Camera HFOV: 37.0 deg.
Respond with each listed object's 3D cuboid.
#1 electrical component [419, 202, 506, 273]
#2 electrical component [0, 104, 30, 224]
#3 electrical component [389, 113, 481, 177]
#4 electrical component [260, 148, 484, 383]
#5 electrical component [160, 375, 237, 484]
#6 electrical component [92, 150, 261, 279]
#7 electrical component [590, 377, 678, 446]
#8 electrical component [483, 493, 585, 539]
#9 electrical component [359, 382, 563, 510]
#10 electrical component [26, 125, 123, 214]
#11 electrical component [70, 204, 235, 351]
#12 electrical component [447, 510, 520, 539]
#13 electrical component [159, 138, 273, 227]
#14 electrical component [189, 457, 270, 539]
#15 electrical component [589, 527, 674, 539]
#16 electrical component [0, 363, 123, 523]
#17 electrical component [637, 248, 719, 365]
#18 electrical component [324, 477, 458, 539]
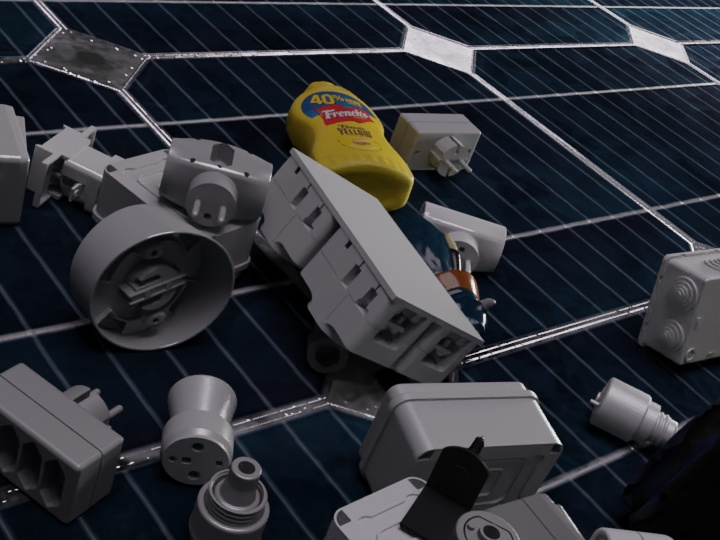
[{"bbox_3d":[0.087,-0.020,0.955,0.077,0.043,0.079,17,32,-5],"label":"electrical component"},{"bbox_3d":[-0.282,-0.078,0.814,0.061,0.061,0.096,0,38,-29],"label":"electrical component"},{"bbox_3d":[0.085,-0.121,1.100,0.083,0.047,0.075,-5,40,-34],"label":"electrical component"},{"bbox_3d":[0.000,0.000,0.822,0.105,0.060,0.186,28,20,-44],"label":"electrical component"},{"bbox_3d":[-0.100,0.099,0.670,0.045,0.045,0.055,13,33,-12],"label":"electrical component"},{"bbox_3d":[-0.144,-0.037,0.836,0.113,0.057,0.078,36,35,23],"label":"electrical component"},{"bbox_3d":[0.215,0.115,0.829,0.078,0.040,0.040,27,33,9],"label":"electrical component"},{"bbox_3d":[0.111,0.189,0.639,0.061,0.061,0.096,-6,41,-36],"label":"electrical component"},{"bbox_3d":[0.064,0.118,0.704,0.113,0.078,0.057,2,40,-27],"label":"electrical component"},{"bbox_3d":[-0.226,-0.078,0.867,0.064,0.042,0.081,26,33,2],"label":"electrical component"},{"bbox_3d":[-0.145,0.006,0.736,0.099,0.099,0.064,-14,40,-42],"label":"electrical component"},{"bbox_3d":[0.055,0.154,0.546,0.044,0.065,0.044,15,33,-10],"label":"electrical component"},{"bbox_3d":[-0.108,-0.058,0.790,0.077,0.043,0.079,14,33,-10],"label":"electrical component"},{"bbox_3d":[-0.072,0.135,0.617,0.043,0.062,0.043,15,33,-10],"label":"electrical component"},{"bbox_3d":[0.177,0.208,0.656,0.059,0.053,0.095,10,34,-16],"label":"electrical component"},{"bbox_3d":[-0.174,0.093,0.636,0.083,0.047,0.076,32,34,17],"label":"electrical component"},{"bbox_3d":[0.302,0.032,0.948,0.100,0.099,0.048,-6,28,-35],"label":"electrical component"},{"bbox_3d":[0.034,0.183,0.610,0.078,0.057,0.113,-14,46,-42],"label":"electrical component"}]
